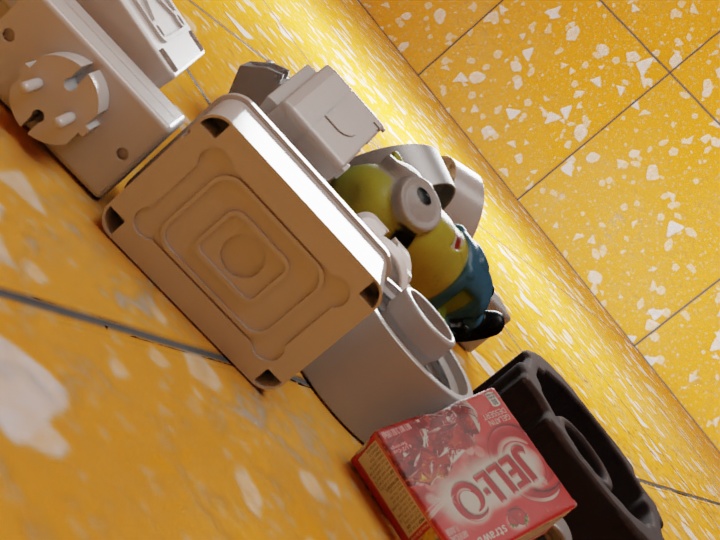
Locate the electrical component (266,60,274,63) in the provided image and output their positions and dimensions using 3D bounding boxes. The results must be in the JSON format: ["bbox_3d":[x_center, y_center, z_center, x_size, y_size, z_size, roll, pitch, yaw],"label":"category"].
[{"bbox_3d":[-0.058,-0.106,0.802,0.083,0.047,0.075,46,13,-15],"label":"electrical component"}]

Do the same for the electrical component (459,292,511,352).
[{"bbox_3d":[0.084,0.031,0.889,0.083,0.047,0.075,44,13,-26],"label":"electrical component"}]

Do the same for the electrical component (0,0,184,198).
[{"bbox_3d":[-0.126,-0.075,0.462,0.083,0.047,0.075,47,12,-11],"label":"electrical component"}]

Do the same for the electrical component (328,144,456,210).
[{"bbox_3d":[0.023,-0.062,0.845,0.064,0.099,0.099,60,15,17],"label":"electrical component"}]

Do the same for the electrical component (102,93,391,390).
[{"bbox_3d":[-0.048,-0.014,0.485,0.113,0.078,0.057,47,15,-11],"label":"electrical component"}]

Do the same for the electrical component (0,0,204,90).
[{"bbox_3d":[-0.137,-0.136,0.551,0.108,0.056,0.108,56,10,-15],"label":"electrical component"}]

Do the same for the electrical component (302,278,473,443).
[{"bbox_3d":[0.016,0.043,0.580,0.108,0.060,0.108,47,12,-14],"label":"electrical component"}]

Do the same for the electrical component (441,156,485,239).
[{"bbox_3d":[0.074,-0.055,1.006,0.064,0.099,0.099,36,17,-27],"label":"electrical component"}]

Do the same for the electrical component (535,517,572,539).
[{"bbox_3d":[0.086,0.141,0.572,0.066,0.048,0.055,47,5,-7],"label":"electrical component"}]

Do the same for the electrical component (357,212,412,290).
[{"bbox_3d":[0.000,0.000,0.663,0.078,0.058,0.057,48,9,-9],"label":"electrical component"}]

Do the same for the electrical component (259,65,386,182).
[{"bbox_3d":[-0.044,-0.073,0.656,0.061,0.096,0.061,48,41,-7],"label":"electrical component"}]
